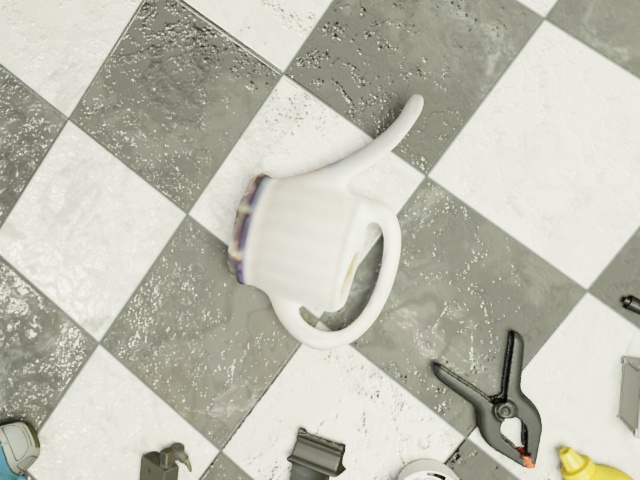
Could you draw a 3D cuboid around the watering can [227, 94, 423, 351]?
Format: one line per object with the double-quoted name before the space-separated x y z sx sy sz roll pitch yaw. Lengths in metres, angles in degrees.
"watering can" 0.002 -0.034 0.672 0.225 0.104 0.346 15 95 12
